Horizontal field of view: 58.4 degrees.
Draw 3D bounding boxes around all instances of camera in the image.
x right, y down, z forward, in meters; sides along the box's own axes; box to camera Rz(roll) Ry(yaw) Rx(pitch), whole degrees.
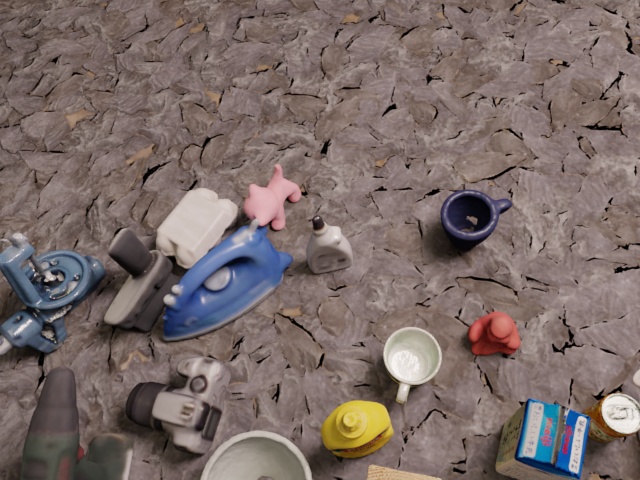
[{"bbox_3d":[-0.226,0.247,0.893,0.136,0.101,0.143,9,67,13],"label":"camera"}]

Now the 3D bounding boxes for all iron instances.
[{"bbox_3d":[-0.176,0.066,0.947,0.258,0.142,0.118,-39,65,-10],"label":"iron"}]

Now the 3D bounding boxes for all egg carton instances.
[{"bbox_3d":[-0.222,-0.022,1.036,0.107,0.069,0.150,28,72,20],"label":"egg carton"}]

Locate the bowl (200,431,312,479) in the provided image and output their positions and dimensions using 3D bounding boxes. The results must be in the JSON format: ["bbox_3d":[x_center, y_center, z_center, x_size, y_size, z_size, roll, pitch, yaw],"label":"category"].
[{"bbox_3d":[-0.086,0.367,0.830,0.167,0.075,0.167,-3,65,7],"label":"bowl"}]

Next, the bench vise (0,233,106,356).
[{"bbox_3d":[-0.461,0.091,0.935,0.121,0.220,0.207,10,67,14],"label":"bench vise"}]

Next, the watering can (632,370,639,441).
[{"bbox_3d":[0.486,0.237,0.737,0.172,0.194,0.101,19,69,17],"label":"watering can"}]

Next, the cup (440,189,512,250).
[{"bbox_3d":[0.257,-0.029,0.952,0.117,0.095,0.091,-19,64,0],"label":"cup"}]

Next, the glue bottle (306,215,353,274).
[{"bbox_3d":[0.009,0.003,0.931,0.078,0.173,0.037,-12,64,4],"label":"glue bottle"}]

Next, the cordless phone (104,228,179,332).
[{"bbox_3d":[-0.322,0.065,0.946,0.094,0.185,0.148,20,69,17],"label":"cordless phone"}]

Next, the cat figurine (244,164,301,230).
[{"bbox_3d":[-0.092,-0.074,1.013,0.067,0.118,0.128,18,69,16],"label":"cat figurine"}]

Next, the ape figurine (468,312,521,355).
[{"bbox_3d":[0.270,0.140,0.872,0.077,0.092,0.076,33,74,21],"label":"ape figurine"}]

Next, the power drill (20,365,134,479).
[{"bbox_3d":[-0.350,0.314,0.820,0.075,0.209,0.229,-1,65,9],"label":"power drill"}]
